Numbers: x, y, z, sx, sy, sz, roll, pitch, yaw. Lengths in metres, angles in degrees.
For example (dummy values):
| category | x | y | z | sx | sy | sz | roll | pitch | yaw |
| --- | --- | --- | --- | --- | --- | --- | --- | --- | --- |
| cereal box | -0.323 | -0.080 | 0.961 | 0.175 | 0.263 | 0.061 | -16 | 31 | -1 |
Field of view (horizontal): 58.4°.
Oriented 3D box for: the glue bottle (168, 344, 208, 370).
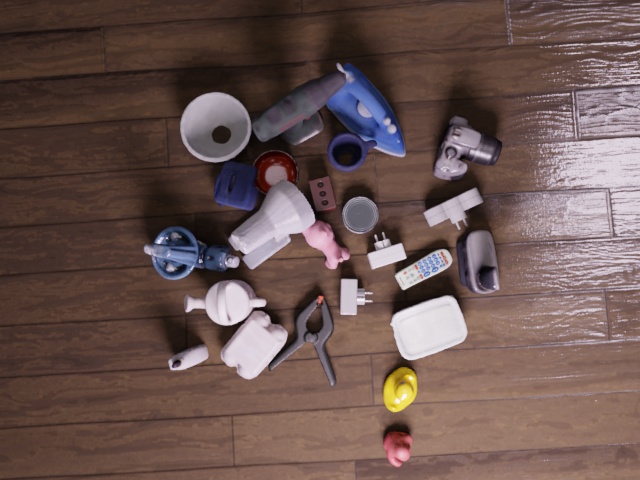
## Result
| category | x | y | z | sx | sy | sz | roll | pitch | yaw |
| --- | --- | --- | --- | --- | --- | --- | --- | --- | --- |
| glue bottle | -0.305 | 0.270 | 1.286 | 0.078 | 0.173 | 0.037 | -18 | 86 | 0 |

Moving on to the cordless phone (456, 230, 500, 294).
| category | x | y | z | sx | sy | sz | roll | pitch | yaw |
| --- | --- | --- | --- | --- | --- | --- | --- | --- | --- |
| cordless phone | 0.371 | 0.048 | 1.281 | 0.094 | 0.185 | 0.148 | -10 | 86 | 1 |

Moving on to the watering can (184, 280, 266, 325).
| category | x | y | z | sx | sy | sz | roll | pitch | yaw |
| --- | --- | --- | --- | --- | --- | --- | --- | --- | --- |
| watering can | -0.213 | 0.143 | 1.281 | 0.173 | 0.194 | 0.101 | -23 | 86 | 0 |

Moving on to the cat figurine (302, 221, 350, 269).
| category | x | y | z | sx | sy | sz | roll | pitch | yaw |
| --- | --- | --- | --- | --- | --- | --- | --- | --- | --- |
| cat figurine | 0.012 | 0.005 | 1.324 | 0.067 | 0.118 | 0.128 | -40 | 86 | -1 |

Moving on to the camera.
| category | x | y | z | sx | sy | sz | roll | pitch | yaw |
| --- | --- | --- | --- | --- | --- | --- | --- | --- | --- |
| camera | 0.349 | -0.208 | 1.339 | 0.136 | 0.101 | 0.143 | 17 | 87 | 2 |

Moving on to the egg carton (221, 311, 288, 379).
| category | x | y | z | sx | sy | sz | roll | pitch | yaw |
| --- | --- | --- | --- | --- | --- | --- | --- | --- | --- |
| egg carton | -0.152 | 0.246 | 1.336 | 0.107 | 0.069 | 0.150 | 38 | 88 | 3 |

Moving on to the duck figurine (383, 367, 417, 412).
| category | x | y | z | sx | sy | sz | roll | pitch | yaw |
| --- | --- | --- | --- | --- | --- | --- | --- | --- | --- |
| duck figurine | 0.187 | 0.349 | 1.315 | 0.077 | 0.086 | 0.104 | 27 | 87 | 3 |

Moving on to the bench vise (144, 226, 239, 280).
| category | x | y | z | sx | sy | sz | roll | pitch | yaw |
| --- | --- | --- | --- | --- | --- | --- | --- | --- | --- |
| bench vise | -0.293 | 0.022 | 1.278 | 0.207 | 0.220 | 0.121 | -10 | 86 | 1 |

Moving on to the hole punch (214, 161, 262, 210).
| category | x | y | z | sx | sy | sz | roll | pitch | yaw |
| --- | --- | --- | --- | --- | --- | --- | --- | --- | --- |
| hole punch | -0.198 | -0.127 | 1.349 | 0.101 | 0.091 | 0.109 | 14 | 87 | 2 |

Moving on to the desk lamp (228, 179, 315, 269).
| category | x | y | z | sx | sy | sz | roll | pitch | yaw |
| --- | --- | --- | --- | --- | --- | --- | --- | --- | --- |
| desk lamp | -0.113 | -0.029 | 1.280 | 0.203 | 0.213 | 0.118 | -38 | 86 | -1 |

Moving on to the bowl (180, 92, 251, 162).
| category | x | y | z | sx | sy | sz | roll | pitch | yaw |
| --- | --- | --- | --- | --- | --- | --- | --- | --- | --- |
| bowl | -0.243 | -0.262 | 1.367 | 0.167 | 0.075 | 0.167 | 0 | 86 | 1 |

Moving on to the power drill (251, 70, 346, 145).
| category | x | y | z | sx | sy | sz | roll | pitch | yaw |
| --- | --- | --- | --- | --- | --- | --- | --- | --- | --- |
| power drill | -0.043 | -0.290 | 1.298 | 0.229 | 0.208 | 0.075 | -31 | 86 | -1 |

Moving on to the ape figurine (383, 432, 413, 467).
| category | x | y | z | sx | sy | sz | roll | pitch | yaw |
| --- | --- | --- | --- | --- | --- | --- | --- | --- | --- |
| ape figurine | 0.182 | 0.477 | 1.304 | 0.078 | 0.092 | 0.076 | -42 | 86 | -1 |

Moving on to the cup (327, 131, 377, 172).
| category | x | y | z | sx | sy | sz | roll | pitch | yaw |
| --- | --- | --- | --- | --- | --- | --- | --- | --- | --- |
| cup | 0.075 | -0.204 | 1.347 | 0.117 | 0.095 | 0.092 | -19 | 86 | 0 |

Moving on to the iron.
| category | x | y | z | sx | sy | sz | roll | pitch | yaw |
| --- | --- | --- | --- | --- | --- | --- | --- | --- | --- |
| iron | 0.116 | -0.303 | 1.329 | 0.118 | 0.141 | 0.258 | -43 | 87 | -2 |
